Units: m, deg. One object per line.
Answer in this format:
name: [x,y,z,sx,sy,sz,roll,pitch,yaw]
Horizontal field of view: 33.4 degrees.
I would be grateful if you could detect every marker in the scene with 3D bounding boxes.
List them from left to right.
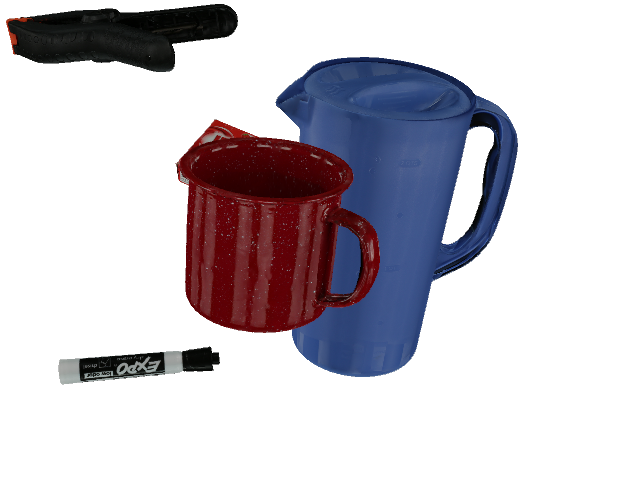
marker: [-0.138,0.095,0.816,0.121,0.020,0.020,-4,0,-6]

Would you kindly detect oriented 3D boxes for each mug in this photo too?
mug: [-0.021,0.000,0.578,0.117,0.081,0.093,17,27,23]

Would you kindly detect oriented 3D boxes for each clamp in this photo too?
clamp: [-0.149,-0.154,0.791,0.172,0.039,0.120,11,22,26]

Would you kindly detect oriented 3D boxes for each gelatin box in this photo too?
gelatin box: [-0.085,-0.074,1.042,0.089,0.073,0.030,24,-38,15]

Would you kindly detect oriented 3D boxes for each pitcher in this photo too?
pitcher: [0.051,-0.015,0.856,0.149,0.243,0.144,27,35,33]
